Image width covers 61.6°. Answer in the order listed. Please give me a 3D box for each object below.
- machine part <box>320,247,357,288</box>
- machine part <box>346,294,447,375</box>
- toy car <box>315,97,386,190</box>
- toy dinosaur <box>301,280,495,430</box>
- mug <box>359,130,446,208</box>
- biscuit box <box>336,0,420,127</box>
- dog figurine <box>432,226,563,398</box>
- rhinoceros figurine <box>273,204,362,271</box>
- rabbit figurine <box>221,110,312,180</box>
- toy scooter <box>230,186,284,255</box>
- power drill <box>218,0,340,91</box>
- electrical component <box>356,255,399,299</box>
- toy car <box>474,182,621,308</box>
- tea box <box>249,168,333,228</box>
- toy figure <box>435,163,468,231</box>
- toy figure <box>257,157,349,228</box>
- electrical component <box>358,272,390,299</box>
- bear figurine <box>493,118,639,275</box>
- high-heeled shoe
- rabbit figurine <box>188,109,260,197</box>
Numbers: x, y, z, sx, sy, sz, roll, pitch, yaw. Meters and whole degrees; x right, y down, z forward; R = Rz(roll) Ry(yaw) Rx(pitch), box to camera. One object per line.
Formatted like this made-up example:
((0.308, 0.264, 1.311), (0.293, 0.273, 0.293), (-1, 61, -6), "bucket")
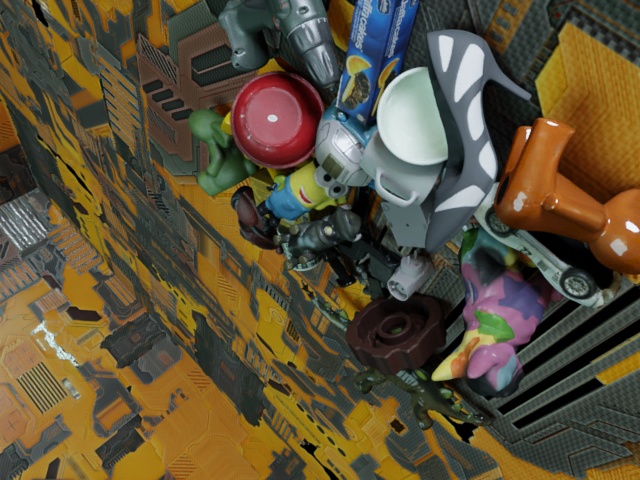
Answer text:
((0.027, 0.042, 1.083), (0.138, 0.039, 0.084), (57, 171, -34), "machine part")
((0.137, 0.164, 0.966), (0.180, 0.179, 0.056), (12, 133, 49), "machine part")
((0.046, -0.138, 0.833), (0.161, 0.103, 0.109), (52, 152, 4), "toy car")
((0.142, 0.240, 1.113), (0.472, 0.105, 0.198), (28, 136, 22), "toy dinosaur")
((0.107, -0.098, 0.754), (0.107, 0.109, 0.080), (28, 153, 3), "mug")
((0.075, -0.251, 0.710), (0.059, 0.063, 0.202), (39, 148, 20), "biscuit box")
((0.222, 0.098, 0.723), (0.191, 0.219, 0.108), (55, 147, -6), "dog figurine")
((-0.002, -0.003, 0.949), (0.190, 0.112, 0.073), (-25, 83, 54), "rhinoceros figurine")
((-0.091, -0.182, 0.999), (0.162, 0.122, 0.173), (44, 165, -4), "rabbit figurine")
((-0.134, -0.034, 1.226), (0.135, 0.075, 0.183), (38, 151, 26), "toy scooter")
((-0.068, -0.314, 0.800), (0.207, 0.086, 0.231), (3, 114, 62), "power drill")
((0.118, 0.060, 1.001), (0.102, 0.045, 0.078), (32, 146, 31), "electrical component")
((0.285, 0.003, 0.677), (0.202, 0.073, 0.056), (44, 146, 15), "toy car")
((-0.056, -0.080, 1.071), (0.170, 0.068, 0.098), (28, 141, 37), "tea box")
((0.192, -0.069, 0.750), (0.058, 0.064, 0.154), (4, 140, -2), "toy figure")
((-0.025, -0.091, 0.934), (0.180, 0.089, 0.082), (-27, 142, 28), "toy figure")
((0.115, 0.095, 1.066), (0.094, 0.021, 0.063), (10, 130, 49), "electrical component")
((0.301, -0.042, 0.590), (0.196, 0.120, 0.131), (18, 97, 9), "bear figurine")
((0.142, -0.117, 0.638), (0.145, 0.248, 0.086), (27, -172, 0), "high-heeled shoe")
((-0.209, -0.194, 1.110), (0.159, 0.121, 0.170), (-13, 114, 51), "rabbit figurine")
